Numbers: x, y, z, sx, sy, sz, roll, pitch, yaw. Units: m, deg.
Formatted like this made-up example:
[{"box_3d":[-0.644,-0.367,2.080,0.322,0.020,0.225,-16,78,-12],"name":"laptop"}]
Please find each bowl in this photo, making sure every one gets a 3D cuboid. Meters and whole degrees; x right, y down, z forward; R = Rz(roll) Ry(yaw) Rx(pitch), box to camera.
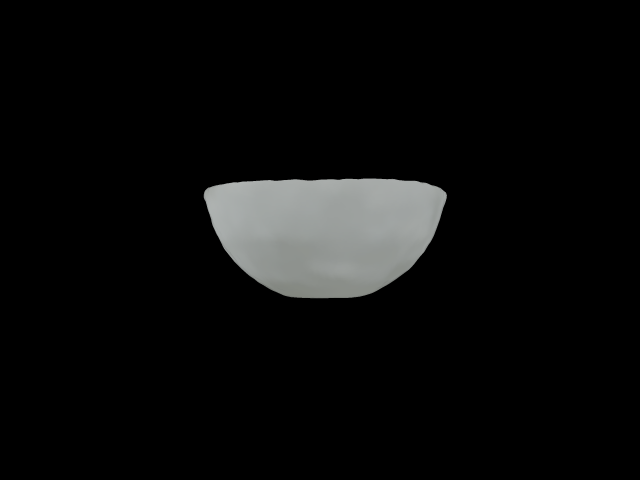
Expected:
[{"box_3d":[0.004,0.001,0.400,0.167,0.075,0.167,0,0,0],"name":"bowl"}]
